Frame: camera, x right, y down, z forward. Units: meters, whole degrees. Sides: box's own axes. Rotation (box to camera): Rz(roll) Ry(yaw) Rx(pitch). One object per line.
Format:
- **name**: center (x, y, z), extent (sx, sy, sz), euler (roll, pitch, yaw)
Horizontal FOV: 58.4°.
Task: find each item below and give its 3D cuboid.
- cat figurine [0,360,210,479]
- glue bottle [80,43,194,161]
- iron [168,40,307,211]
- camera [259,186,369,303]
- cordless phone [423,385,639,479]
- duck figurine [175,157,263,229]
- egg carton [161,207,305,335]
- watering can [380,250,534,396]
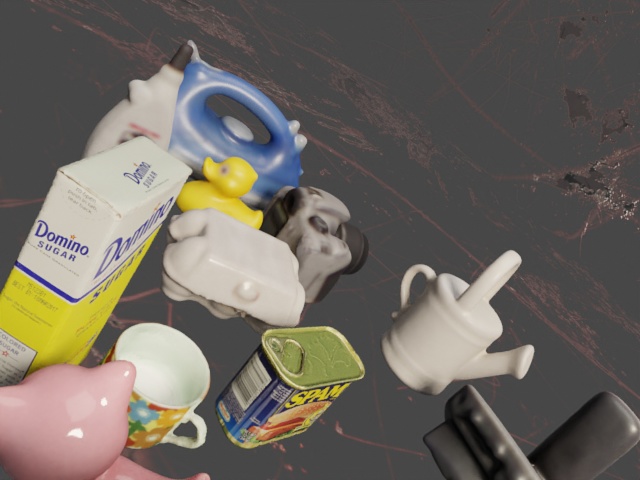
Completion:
- **cat figurine**: center (-0.120, 0.117, 0.304), extent (0.128, 0.117, 0.067), euler (34, 24, -12)
- **glue bottle**: center (-0.179, -0.130, 0.595), extent (0.078, 0.173, 0.037), euler (18, 31, -40)
- **iron**: center (-0.106, -0.142, 0.765), extent (0.259, 0.141, 0.118), euler (28, 25, -23)
- **camera**: center (0.007, 0.003, 0.718), extent (0.137, 0.100, 0.143), euler (21, 29, -36)
- **cordless phone**: center (0.208, 0.190, 0.566), extent (0.094, 0.185, 0.147), euler (12, 35, -47)
- **duck figurine**: center (-0.106, -0.055, 0.676), extent (0.105, 0.086, 0.077), euler (33, 24, -14)
- **egg carton**: center (-0.085, 0.032, 0.570), extent (0.151, 0.069, 0.107), euler (26, 26, -27)
- **watering can**: center (0.174, 0.092, 0.682), extent (0.173, 0.194, 0.101), euler (39, 23, 1)
